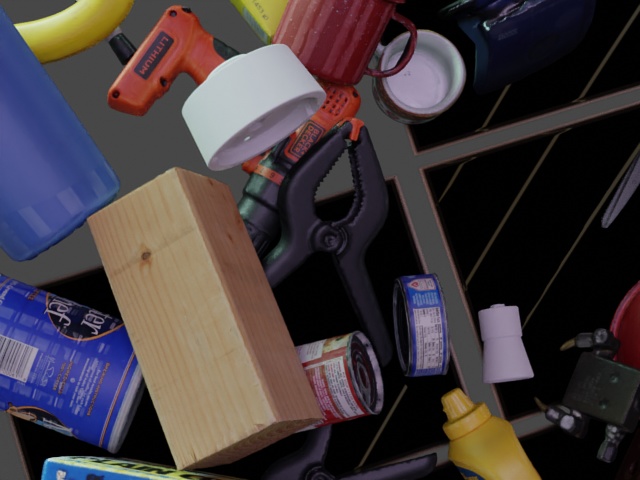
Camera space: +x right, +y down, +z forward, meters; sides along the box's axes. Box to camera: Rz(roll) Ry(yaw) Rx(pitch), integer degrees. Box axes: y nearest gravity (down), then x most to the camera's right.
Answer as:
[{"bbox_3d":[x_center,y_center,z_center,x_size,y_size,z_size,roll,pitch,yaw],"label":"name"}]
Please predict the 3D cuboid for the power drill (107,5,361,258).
[{"bbox_3d":[-0.083,-0.095,0.909,0.187,0.057,0.184,33,81,-3],"label":"power drill"}]

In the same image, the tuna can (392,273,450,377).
[{"bbox_3d":[0.083,0.071,0.890,0.033,0.086,0.086,-5,84,-4],"label":"tuna can"}]

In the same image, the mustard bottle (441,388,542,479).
[{"bbox_3d":[0.157,0.208,0.875,0.058,0.096,0.191,-30,87,-9],"label":"mustard bottle"}]

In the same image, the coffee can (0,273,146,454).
[{"bbox_3d":[-0.209,0.098,0.850,0.140,0.103,0.103,21,82,-3],"label":"coffee can"}]

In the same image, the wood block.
[{"bbox_3d":[-0.088,0.060,0.814,0.091,0.090,0.206,-28,73,17],"label":"wood block"}]

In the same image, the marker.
[{"bbox_3d":[-0.197,-0.201,0.928,0.020,0.020,0.121,-37,88,-9],"label":"marker"}]

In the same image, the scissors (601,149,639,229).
[{"bbox_3d":[0.296,-0.111,0.967,0.201,0.016,0.096,-42,87,-9],"label":"scissors"}]

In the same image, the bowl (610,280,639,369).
[{"bbox_3d":[0.337,0.097,0.927,0.162,0.055,0.162,1,84,-6],"label":"bowl"}]

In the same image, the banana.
[{"bbox_3d":[-0.230,-0.184,0.902,0.198,0.037,0.069,-24,96,8],"label":"banana"}]

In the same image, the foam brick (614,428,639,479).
[{"bbox_3d":[0.288,0.206,0.911,0.051,0.053,0.078,27,81,-2],"label":"foam brick"}]

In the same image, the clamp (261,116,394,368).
[{"bbox_3d":[-0.006,0.001,0.881,0.164,0.036,0.210,4,100,-16],"label":"clamp"}]

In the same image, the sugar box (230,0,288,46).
[{"bbox_3d":[-0.002,-0.256,0.940,0.176,0.048,0.093,-38,88,-7],"label":"sugar box"}]

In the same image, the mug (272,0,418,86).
[{"bbox_3d":[0.022,-0.174,0.877,0.117,0.093,0.082,24,110,-4],"label":"mug"}]

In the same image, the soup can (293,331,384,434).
[{"bbox_3d":[-0.008,0.118,0.861,0.102,0.068,0.068,-17,85,19],"label":"soup can"}]

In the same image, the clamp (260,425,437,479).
[{"bbox_3d":[-0.001,0.191,0.892,0.171,0.039,0.120,-37,71,-7],"label":"clamp"}]

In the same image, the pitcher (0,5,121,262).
[{"bbox_3d":[-0.277,-0.102,0.847,0.145,0.149,0.243,-37,102,-7],"label":"pitcher"}]
